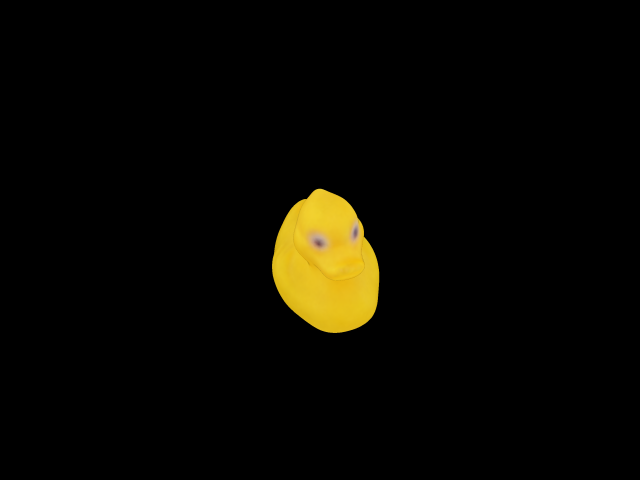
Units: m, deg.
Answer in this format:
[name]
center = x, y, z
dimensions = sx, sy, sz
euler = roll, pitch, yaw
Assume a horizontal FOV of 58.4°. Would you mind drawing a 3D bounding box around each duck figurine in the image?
[duck figurine]
center = 0.004, 0.001, 0.400
dimensions = 0.077, 0.086, 0.104
euler = -16, 50, -13
